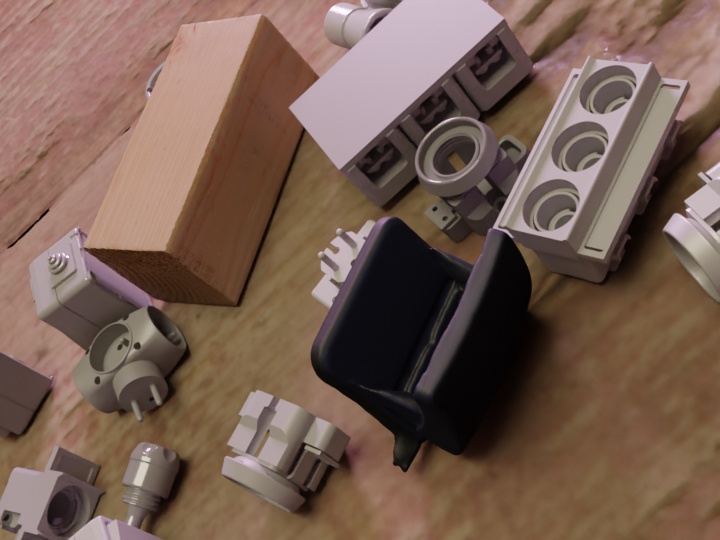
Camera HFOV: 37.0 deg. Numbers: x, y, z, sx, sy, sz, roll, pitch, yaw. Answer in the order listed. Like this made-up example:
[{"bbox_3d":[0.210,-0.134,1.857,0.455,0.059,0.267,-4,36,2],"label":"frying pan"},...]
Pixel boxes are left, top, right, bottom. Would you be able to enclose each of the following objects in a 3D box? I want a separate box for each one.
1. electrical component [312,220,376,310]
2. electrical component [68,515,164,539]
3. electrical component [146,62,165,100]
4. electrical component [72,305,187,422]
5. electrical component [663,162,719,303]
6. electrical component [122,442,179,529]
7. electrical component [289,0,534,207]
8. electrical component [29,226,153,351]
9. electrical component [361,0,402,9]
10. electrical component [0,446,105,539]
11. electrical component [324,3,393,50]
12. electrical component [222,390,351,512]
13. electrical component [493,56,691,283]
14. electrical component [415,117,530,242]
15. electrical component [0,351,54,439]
[{"bbox_3d":[0.000,0.000,0.706,0.065,0.077,0.047,-52,47,-4],"label":"electrical component"},{"bbox_3d":[-0.153,0.214,0.689,0.061,0.062,0.096,-40,47,8],"label":"electrical component"},{"bbox_3d":[-0.152,-0.151,0.930,0.055,0.047,0.055,-18,53,26],"label":"electrical component"},{"bbox_3d":[-0.166,0.078,0.797,0.077,0.044,0.079,-40,47,7],"label":"electrical component"},{"bbox_3d":[0.204,-0.019,0.587,0.057,0.058,0.078,-37,47,6],"label":"electrical component"},{"bbox_3d":[-0.149,0.152,0.745,0.035,0.035,0.061,3,67,37],"label":"electrical component"},{"bbox_3d":[0.037,-0.129,0.772,0.150,0.062,0.089,-42,47,6],"label":"electrical component"},{"bbox_3d":[-0.213,0.018,0.833,0.061,0.096,0.061,-36,48,12],"label":"electrical component"},{"bbox_3d":[0.027,-0.245,0.860,0.080,0.051,0.080,-18,53,26],"label":"electrical component"},{"bbox_3d":[-0.229,0.172,0.784,0.064,0.042,0.081,1,63,38],"label":"electrical component"},{"bbox_3d":[0.001,-0.190,0.851,0.044,0.044,0.065,-54,42,-5],"label":"electrical component"},{"bbox_3d":[-0.052,0.117,0.683,0.078,0.058,0.057,15,69,40],"label":"electrical component"},{"bbox_3d":[0.144,-0.059,0.651,0.079,0.063,0.121,17,73,41],"label":"electrical component"},{"bbox_3d":[0.072,-0.064,0.709,0.078,0.057,0.058,-45,46,3],"label":"electrical component"},{"bbox_3d":[-0.307,0.087,0.855,0.062,0.096,0.061,16,72,41],"label":"electrical component"}]
